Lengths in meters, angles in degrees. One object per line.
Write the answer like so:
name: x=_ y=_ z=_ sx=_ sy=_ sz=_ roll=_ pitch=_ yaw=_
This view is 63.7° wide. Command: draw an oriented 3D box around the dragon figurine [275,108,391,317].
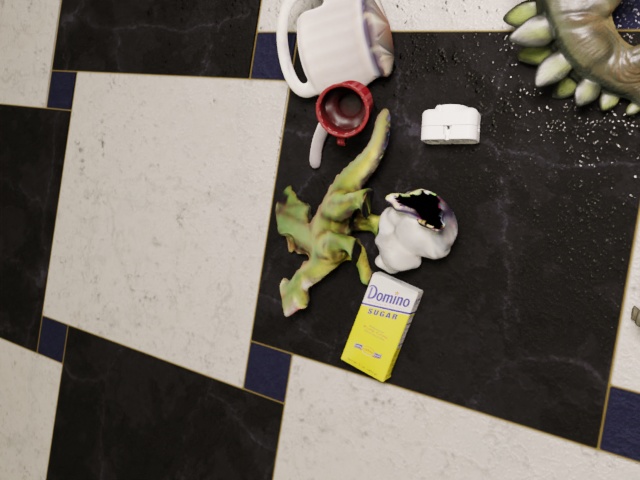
dragon figurine: x=0.003 y=-0.050 z=0.984 sx=0.243 sy=0.122 sz=0.411 roll=11 pitch=89 yaw=34

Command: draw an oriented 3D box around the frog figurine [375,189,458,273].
frog figurine: x=0.166 y=-0.005 z=0.913 sx=0.138 sy=0.125 sz=0.155 roll=23 pitch=135 yaw=16

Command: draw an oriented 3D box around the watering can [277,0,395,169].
watering can: x=0.035 y=-0.322 z=0.981 sx=0.223 sy=0.105 sz=0.345 roll=-9 pitch=99 yaw=22
